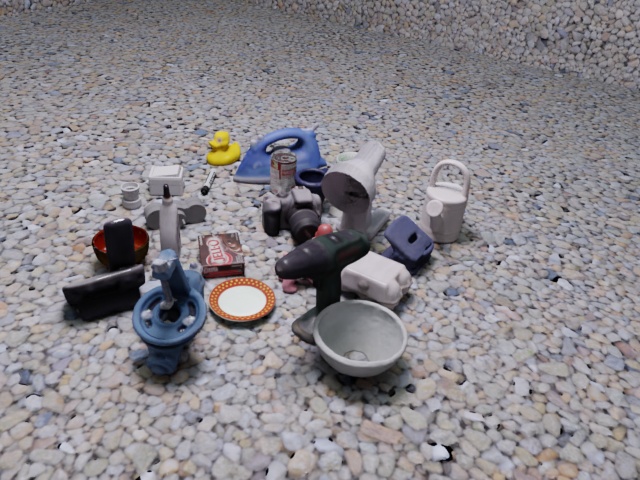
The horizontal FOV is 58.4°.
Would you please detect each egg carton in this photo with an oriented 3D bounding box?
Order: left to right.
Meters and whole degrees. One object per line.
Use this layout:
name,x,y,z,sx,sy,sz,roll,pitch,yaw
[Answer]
egg carton,0.108,0.081,1.172,0.150,0.069,0.107,22,38,23

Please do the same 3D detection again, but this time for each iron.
iron,-0.111,-0.239,1.546,0.259,0.141,0.118,-12,38,-24

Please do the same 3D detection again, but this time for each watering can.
watering can,0.296,-0.094,1.343,0.101,0.194,0.173,8,34,4

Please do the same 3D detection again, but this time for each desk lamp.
desk lamp,0.090,-0.110,1.321,0.117,0.214,0.204,19,37,20

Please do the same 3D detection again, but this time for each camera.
camera,-0.056,-0.055,1.321,0.143,0.101,0.136,-4,35,-13

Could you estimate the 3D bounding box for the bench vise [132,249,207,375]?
bench vise,-0.256,0.088,0.976,0.121,0.220,0.207,-2,35,-11

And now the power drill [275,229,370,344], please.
power drill,0.002,0.080,1.034,0.075,0.208,0.230,28,40,29

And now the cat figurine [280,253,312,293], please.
cat figurine,-0.021,0.037,1.174,0.128,0.118,0.067,-10,37,-21

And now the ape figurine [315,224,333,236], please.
ape figurine,0.011,0.004,1.250,0.078,0.092,0.076,-3,35,-11

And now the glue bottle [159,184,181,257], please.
glue bottle,-0.315,-0.041,1.199,0.037,0.173,0.078,1,34,-7

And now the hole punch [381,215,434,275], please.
hole punch,0.198,0.008,1.272,0.100,0.091,0.109,23,38,24

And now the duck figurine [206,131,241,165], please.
duck figurine,-0.271,-0.265,1.612,0.105,0.086,0.077,-23,43,-35

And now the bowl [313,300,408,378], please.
bowl,0.067,0.185,1.008,0.167,0.075,0.167,4,34,-2

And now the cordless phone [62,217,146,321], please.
cordless phone,-0.401,0.043,1.053,0.148,0.185,0.093,-20,41,-32

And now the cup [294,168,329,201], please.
cup,-0.013,-0.126,1.435,0.091,0.095,0.118,22,37,23
